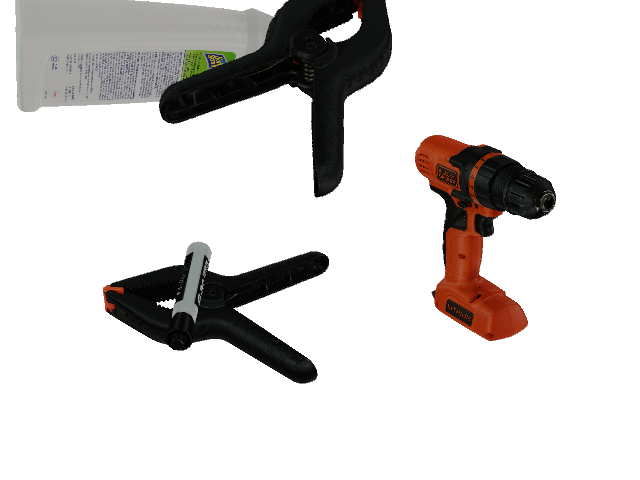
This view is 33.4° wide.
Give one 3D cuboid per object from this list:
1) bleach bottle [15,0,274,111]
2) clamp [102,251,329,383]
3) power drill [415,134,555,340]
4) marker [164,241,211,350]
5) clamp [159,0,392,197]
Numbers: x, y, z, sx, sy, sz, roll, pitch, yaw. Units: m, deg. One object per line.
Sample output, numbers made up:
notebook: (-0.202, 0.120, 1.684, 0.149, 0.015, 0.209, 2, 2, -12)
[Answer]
bleach bottle: (-0.126, -0.154, 0.898, 0.250, 0.068, 0.103, -1, -28, -15)
clamp: (-0.093, 0.066, 0.967, 0.210, 0.036, 0.164, 0, 37, -3)
power drill: (0.163, 0.000, 1.046, 0.057, 0.188, 0.185, -16, 26, -24)
marker: (-0.095, 0.039, 0.768, 0.020, 0.020, 0.121, 0, 31, 2)
clamp: (-0.001, -0.100, 0.654, 0.120, 0.171, 0.039, 38, -26, 14)
